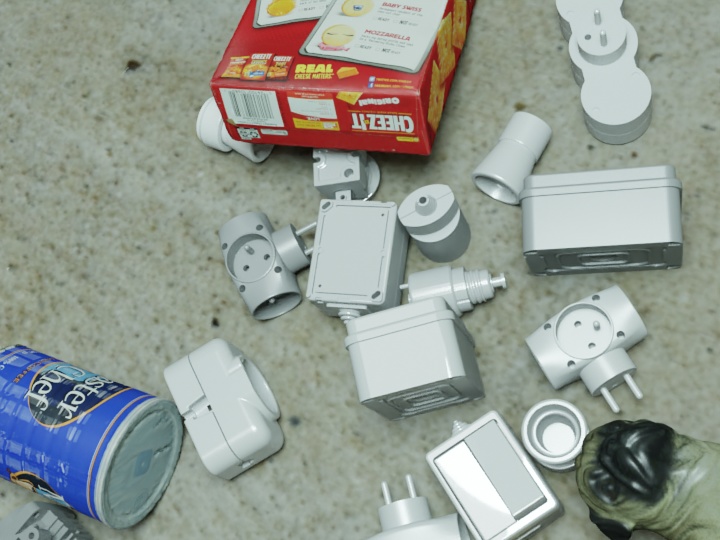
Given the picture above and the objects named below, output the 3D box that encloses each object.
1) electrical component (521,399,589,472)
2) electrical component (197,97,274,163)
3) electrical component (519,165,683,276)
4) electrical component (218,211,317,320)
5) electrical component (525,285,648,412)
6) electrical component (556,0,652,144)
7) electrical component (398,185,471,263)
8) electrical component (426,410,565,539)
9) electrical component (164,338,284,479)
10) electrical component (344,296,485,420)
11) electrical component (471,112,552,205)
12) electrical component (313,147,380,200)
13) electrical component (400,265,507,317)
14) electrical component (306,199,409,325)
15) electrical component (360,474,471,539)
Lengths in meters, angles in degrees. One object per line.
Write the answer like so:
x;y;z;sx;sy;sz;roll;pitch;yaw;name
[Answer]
0.139;0.117;0.754;0.045;0.055;0.045;-5;72;14;electrical component
-0.103;-0.119;0.907;0.055;0.045;0.045;20;79;21;electrical component
0.176;-0.035;0.782;0.113;0.078;0.057;-3;75;15;electrical component
-0.065;-0.012;0.861;0.079;0.044;0.077;-28;67;6;electrical component
0.171;0.063;0.769;0.077;0.044;0.079;-31;67;4;electrical component
0.186;-0.172;0.825;0.052;0.073;0.138;-14;69;11;electrical component
0.056;-0.038;0.815;0.043;0.081;0.043;-5;71;14;electrical component
0.091;0.144;0.756;0.062;0.061;0.096;-34;67;3;electrical component
-0.101;0.104;0.828;0.059;0.053;0.095;-31;67;4;electrical component
0.041;0.065;0.768;0.078;0.113;0.057;-16;72;10;electrical component
0.121;-0.089;0.836;0.044;0.044;0.065;26;76;22;electrical component
-0.011;-0.079;0.861;0.048;0.055;0.066;-7;71;14;electrical component
0.072;0.016;0.815;0.078;0.040;0.040;-12;70;11;electrical component
0.000;0.000;0.829;0.062;0.061;0.096;3;74;17;electrical component
0.035;0.187;0.768;0.077;0.043;0.079;-18;69;10;electrical component
